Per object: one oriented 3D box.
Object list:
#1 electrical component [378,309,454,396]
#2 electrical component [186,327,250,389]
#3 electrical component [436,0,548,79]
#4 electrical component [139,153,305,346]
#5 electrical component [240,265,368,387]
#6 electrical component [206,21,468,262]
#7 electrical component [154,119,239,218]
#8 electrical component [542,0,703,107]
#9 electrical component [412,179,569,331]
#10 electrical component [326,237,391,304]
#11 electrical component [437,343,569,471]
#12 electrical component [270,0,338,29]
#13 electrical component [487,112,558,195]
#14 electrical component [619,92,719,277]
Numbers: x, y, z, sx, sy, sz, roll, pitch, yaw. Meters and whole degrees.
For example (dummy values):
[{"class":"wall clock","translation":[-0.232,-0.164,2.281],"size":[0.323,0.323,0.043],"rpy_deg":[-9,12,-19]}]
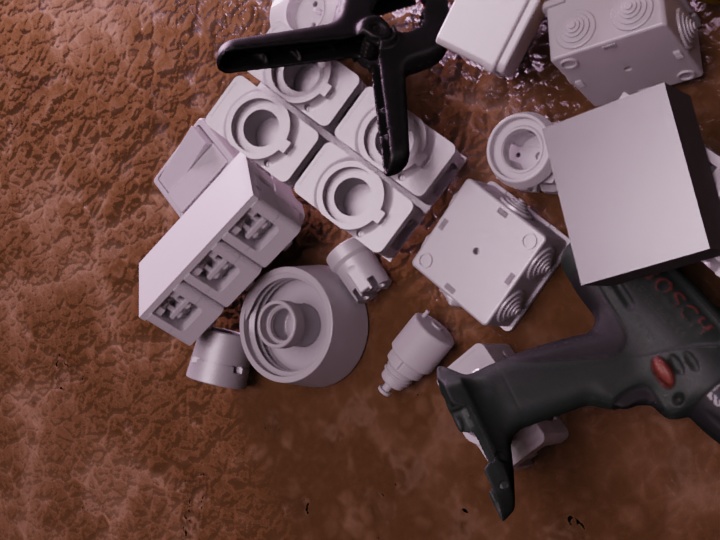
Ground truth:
[{"class":"electrical component","translation":[0.042,0.071,0.872],"size":[0.040,0.040,0.078],"rpy_deg":[47,111,26]},{"class":"electrical component","translation":[-0.125,0.078,0.970],"size":[0.055,0.055,0.047],"rpy_deg":[12,89,33]},{"class":"electrical component","translation":[0.110,-0.203,0.805],"size":[0.056,0.109,0.108],"rpy_deg":[28,102,7]},{"class":"electrical component","translation":[-0.122,-0.017,0.936],"size":[0.150,0.062,0.089],"rpy_deg":[-45,30,17]},{"class":"electrical component","translation":[-0.054,0.047,0.923],"size":[0.108,0.060,0.108],"rpy_deg":[-3,85,33]},{"class":"electrical component","translation":[-0.022,-0.106,0.876],"size":[0.186,0.060,0.105],"rpy_deg":[37,94,14]},{"class":"electrical component","translation":[-0.143,-0.083,0.990],"size":[0.096,0.061,0.061],"rpy_deg":[-49,63,20]},{"class":"electrical component","translation":[0.188,-0.162,0.763],"size":[0.100,0.100,0.048],"rpy_deg":[-13,67,31]},{"class":"electrical component","translation":[0.100,-0.013,0.836],"size":[0.100,0.048,0.099],"rpy_deg":[41,108,28]},{"class":"electrical component","translation":[0.000,0.000,0.906],"size":[0.040,0.040,0.046],"rpy_deg":[-40,72,24]},{"class":"electrical component","translation":[0.106,0.104,0.818],"size":[0.050,0.056,0.089],"rpy_deg":[-43,65,23]},{"class":"electrical component","translation":[-0.037,-0.204,0.942],"size":[0.077,0.044,0.079],"rpy_deg":[4,89,33]},{"class":"electrical component","translation":[0.132,-0.088,0.817],"size":[0.078,0.057,0.058],"rpy_deg":[8,91,33]},{"class":"electrical component","translation":[0.232,-0.047,0.730],"size":[0.150,0.089,0.061],"rpy_deg":[43,108,28]}]
